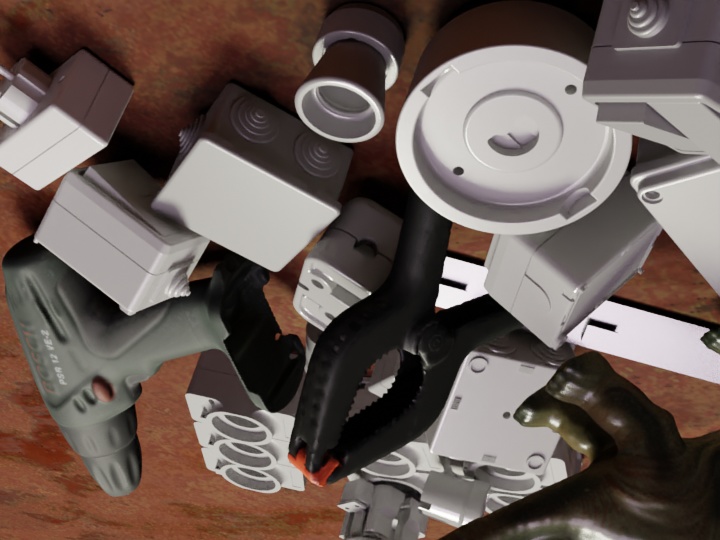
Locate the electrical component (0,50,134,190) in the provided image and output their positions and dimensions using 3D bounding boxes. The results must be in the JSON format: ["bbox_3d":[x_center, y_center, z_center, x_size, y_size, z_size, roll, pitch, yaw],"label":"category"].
[{"bbox_3d":[-0.189,-0.096,0.621,0.076,0.047,0.083,37,142,-29],"label":"electrical component"}]

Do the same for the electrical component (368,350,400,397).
[{"bbox_3d":[0.045,0.086,0.793,0.083,0.047,0.076,29,148,-18],"label":"electrical component"}]

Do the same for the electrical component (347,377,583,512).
[{"bbox_3d":[0.076,0.144,0.855,0.186,0.060,0.105,3,145,19],"label":"electrical component"}]

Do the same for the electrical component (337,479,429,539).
[{"bbox_3d":[0.016,0.213,0.873,0.078,0.057,0.058,34,144,-25],"label":"electrical component"}]

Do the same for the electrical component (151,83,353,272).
[{"bbox_3d":[-0.062,-0.053,0.629,0.100,0.048,0.100,28,146,-17],"label":"electrical component"}]

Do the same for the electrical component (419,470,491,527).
[{"bbox_3d":[0.071,0.173,0.806,0.046,0.040,0.040,15,148,13],"label":"electrical component"}]

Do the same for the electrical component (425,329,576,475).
[{"bbox_3d":[0.094,0.085,0.722,0.100,0.048,0.099,13,114,-11],"label":"electrical component"}]

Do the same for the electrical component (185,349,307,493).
[{"bbox_3d":[-0.087,0.127,0.899,0.089,0.061,0.150,11,147,8],"label":"electrical component"}]

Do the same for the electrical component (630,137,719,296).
[{"bbox_3d":[0.206,-0.042,0.522,0.109,0.056,0.109,-16,136,40],"label":"electrical component"}]

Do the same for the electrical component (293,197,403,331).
[{"bbox_3d":[0.000,0.000,0.659,0.054,0.059,0.095,33,156,5],"label":"electrical component"}]

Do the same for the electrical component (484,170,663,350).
[{"bbox_3d":[0.118,-0.017,0.577,0.061,0.096,0.061,43,152,21],"label":"electrical component"}]

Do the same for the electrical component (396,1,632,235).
[{"bbox_3d":[0.074,-0.077,0.517,0.108,0.060,0.108,5,134,5],"label":"electrical component"}]

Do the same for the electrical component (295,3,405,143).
[{"bbox_3d":[-0.004,-0.098,0.531,0.045,0.055,0.045,11,147,7],"label":"electrical component"}]

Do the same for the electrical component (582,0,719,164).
[{"bbox_3d":[0.139,-0.082,0.447,0.096,0.061,0.062,18,176,-40],"label":"electrical component"}]

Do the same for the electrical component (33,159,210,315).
[{"bbox_3d":[-0.138,-0.021,0.664,0.096,0.062,0.061,36,110,10],"label":"electrical component"}]

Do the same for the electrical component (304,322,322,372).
[{"bbox_3d":[-0.022,0.056,0.786,0.040,0.040,0.046,11,142,8],"label":"electrical component"}]
